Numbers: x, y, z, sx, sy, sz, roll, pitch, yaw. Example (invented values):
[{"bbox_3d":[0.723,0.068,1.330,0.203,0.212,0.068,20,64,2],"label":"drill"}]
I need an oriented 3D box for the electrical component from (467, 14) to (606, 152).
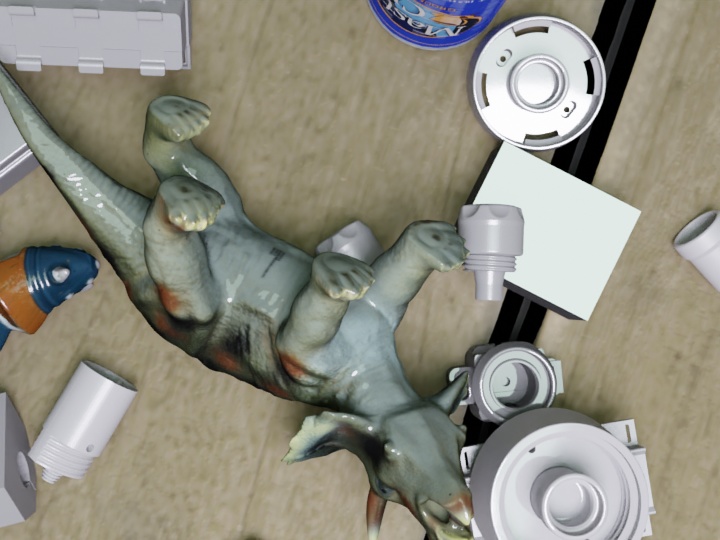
[{"bbox_3d":[0.125,-0.132,0.756,0.099,0.064,0.099,1,100,5],"label":"electrical component"}]

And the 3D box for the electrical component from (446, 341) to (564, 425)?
[{"bbox_3d":[0.103,0.077,0.739,0.078,0.057,0.058,-5,89,-4],"label":"electrical component"}]

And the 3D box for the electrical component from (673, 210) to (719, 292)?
[{"bbox_3d":[0.253,-0.013,0.762,0.040,0.040,0.046,-43,98,-4],"label":"electrical component"}]

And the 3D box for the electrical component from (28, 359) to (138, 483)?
[{"bbox_3d":[-0.189,0.106,0.724,0.043,0.043,0.081,31,86,-3],"label":"electrical component"}]

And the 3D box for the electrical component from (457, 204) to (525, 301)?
[{"bbox_3d":[0.084,-0.011,0.695,0.043,0.043,0.062,2,89,-4],"label":"electrical component"}]

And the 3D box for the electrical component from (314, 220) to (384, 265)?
[{"bbox_3d":[0.000,0.000,0.741,0.043,0.043,0.062,-33,92,-4],"label":"electrical component"}]

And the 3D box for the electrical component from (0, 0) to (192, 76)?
[{"bbox_3d":[-0.176,-0.166,0.717,0.121,0.063,0.078,1,128,-4],"label":"electrical component"}]

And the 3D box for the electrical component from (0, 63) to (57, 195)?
[{"bbox_3d":[-0.265,-0.108,0.718,0.078,0.057,0.113,-38,91,-4],"label":"electrical component"}]

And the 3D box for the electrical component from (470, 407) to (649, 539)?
[{"bbox_3d":[0.127,0.143,0.672,0.108,0.060,0.108,0,88,-4],"label":"electrical component"}]

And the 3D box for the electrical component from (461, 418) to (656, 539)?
[{"bbox_3d":[0.130,0.149,0.736,0.121,0.063,0.078,-9,89,-4],"label":"electrical component"}]
